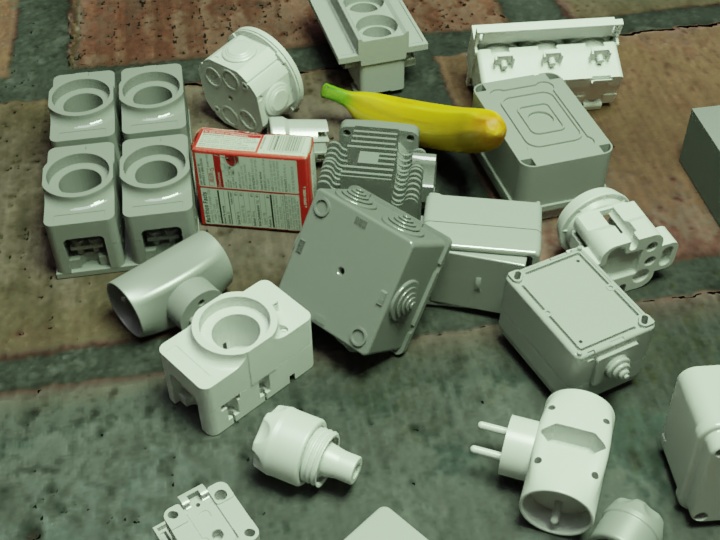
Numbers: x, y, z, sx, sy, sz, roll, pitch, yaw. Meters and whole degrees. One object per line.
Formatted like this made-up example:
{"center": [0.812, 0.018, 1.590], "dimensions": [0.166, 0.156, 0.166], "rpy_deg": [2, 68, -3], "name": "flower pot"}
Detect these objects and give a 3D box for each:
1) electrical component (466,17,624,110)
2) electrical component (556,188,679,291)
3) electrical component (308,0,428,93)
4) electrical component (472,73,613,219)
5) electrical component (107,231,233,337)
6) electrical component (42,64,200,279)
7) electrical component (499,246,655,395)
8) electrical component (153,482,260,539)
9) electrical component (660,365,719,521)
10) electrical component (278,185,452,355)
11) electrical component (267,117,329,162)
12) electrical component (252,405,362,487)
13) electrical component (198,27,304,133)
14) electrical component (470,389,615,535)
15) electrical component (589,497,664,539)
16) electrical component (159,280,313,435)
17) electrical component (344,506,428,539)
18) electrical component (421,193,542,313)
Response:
{"center": [0.156, -0.172, 0.911], "dimensions": [0.121, 0.078, 0.063], "rpy_deg": [-4, 67, -3], "name": "electrical component"}
{"center": [0.176, -0.021, 0.765], "dimensions": [0.078, 0.058, 0.057], "rpy_deg": [-15, 49, -14], "name": "electrical component"}
{"center": [0.004, -0.213, 0.957], "dimensions": [0.079, 0.063, 0.121], "rpy_deg": [-12, 46, -11], "name": "electrical component"}
{"center": [0.138, -0.096, 0.842], "dimensions": [0.078, 0.057, 0.113], "rpy_deg": [-12, 46, -12], "name": "electrical component"}
{"center": [-0.120, 0.019, 0.738], "dimensions": [0.077, 0.043, 0.079], "rpy_deg": [-33, 53, -28], "name": "electrical component"}
{"center": [-0.184, -0.085, 0.832], "dimensions": [0.105, 0.060, 0.186], "rpy_deg": [-7, 45, -6], "name": "electrical component"}
{"center": [0.141, 0.043, 0.697], "dimensions": [0.062, 0.061, 0.096], "rpy_deg": [-20, 49, -21], "name": "electrical component"}
{"center": [-0.078, 0.154, 0.587], "dimensions": [0.042, 0.063, 0.081], "rpy_deg": [-25, 50, -24], "name": "electrical component"}
{"center": [0.242, 0.099, 0.626], "dimensions": [0.113, 0.078, 0.057], "rpy_deg": [-3, 42, -3], "name": "electrical component"}
{"center": [0.000, 0.000, 0.716], "dimensions": [0.100, 0.099, 0.048], "rpy_deg": [32, 19, 28], "name": "electrical component"}
{"center": [-0.050, -0.103, 0.864], "dimensions": [0.046, 0.040, 0.040], "rpy_deg": [-3, 44, -9], "name": "electrical component"}
{"center": [-0.030, 0.109, 0.645], "dimensions": [0.062, 0.043, 0.043], "rpy_deg": [18, 48, 17], "name": "electrical component"}
{"center": [-0.090, -0.155, 0.889], "dimensions": [0.080, 0.080, 0.051], "rpy_deg": [29, 58, 27], "name": "electrical component"}
{"center": [0.107, 0.109, 0.643], "dimensions": [0.079, 0.043, 0.077], "rpy_deg": [13, 46, 13], "name": "electrical component"}
{"center": [0.143, 0.158, 0.599], "dimensions": [0.035, 0.035, 0.061], "rpy_deg": [26, 53, 25], "name": "electrical component"}
{"center": [-0.078, 0.053, 0.694], "dimensions": [0.089, 0.055, 0.050], "rpy_deg": [-34, 54, -29], "name": "electrical component"}
{"center": [0.014, 0.188, 0.561], "dimensions": [0.100, 0.048, 0.100], "rpy_deg": [34, 54, 30], "name": "electrical component"}
{"center": [0.076, -0.010, 0.750], "dimensions": [0.096, 0.061, 0.061], "rpy_deg": [5, 45, 6], "name": "electrical component"}
